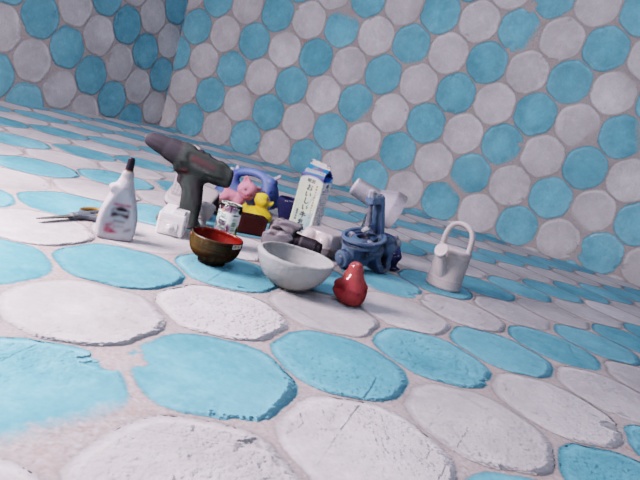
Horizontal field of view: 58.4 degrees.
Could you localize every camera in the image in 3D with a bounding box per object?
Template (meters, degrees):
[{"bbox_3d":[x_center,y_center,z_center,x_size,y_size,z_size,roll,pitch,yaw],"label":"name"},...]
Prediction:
[{"bbox_3d":[-0.065,0.011,1.369,0.136,0.101,0.143,17,11,4],"label":"camera"}]

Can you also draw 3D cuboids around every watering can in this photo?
[{"bbox_3d":[0.373,0.042,1.606,0.100,0.194,0.173,19,12,13],"label":"watering can"}]

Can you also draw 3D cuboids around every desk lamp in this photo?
[{"bbox_3d":[0.150,-0.075,1.797,0.203,0.213,0.118,16,11,-4],"label":"desk lamp"}]

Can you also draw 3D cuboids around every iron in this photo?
[{"bbox_3d":[-0.246,-0.185,1.941,0.257,0.141,0.119,21,12,19],"label":"iron"}]

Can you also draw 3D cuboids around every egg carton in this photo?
[{"bbox_3d":[0.015,0.006,1.587,0.107,0.069,0.151,23,13,28],"label":"egg carton"}]

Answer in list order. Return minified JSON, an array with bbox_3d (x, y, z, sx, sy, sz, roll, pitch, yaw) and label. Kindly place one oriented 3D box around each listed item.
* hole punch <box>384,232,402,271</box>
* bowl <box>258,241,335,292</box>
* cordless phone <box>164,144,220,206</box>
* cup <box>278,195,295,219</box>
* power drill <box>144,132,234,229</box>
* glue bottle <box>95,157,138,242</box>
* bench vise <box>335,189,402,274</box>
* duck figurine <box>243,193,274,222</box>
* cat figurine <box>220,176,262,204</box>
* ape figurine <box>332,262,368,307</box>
[{"bbox_3d":[0.183,0.030,1.658,0.109,0.091,0.101,14,12,-12],"label":"hole punch"},{"bbox_3d":[-0.057,0.063,1.199,0.167,0.075,0.167,16,11,-3],"label":"bowl"},{"bbox_3d":[-0.343,-0.164,1.592,0.147,0.185,0.094,20,12,18],"label":"cordless phone"},{"bbox_3d":[-0.083,-0.080,1.791,0.118,0.095,0.091,16,11,-3],"label":"cup"},{"bbox_3d":[-0.341,-0.141,1.431,0.230,0.208,0.075,13,12,-16],"label":"power drill"},{"bbox_3d":[-0.402,-0.085,1.165,0.078,0.173,0.037,9,14,-34],"label":"glue bottle"},{"bbox_3d":[0.140,-0.026,1.535,0.121,0.220,0.208,23,13,28],"label":"bench vise"},{"bbox_3d":[-0.192,-0.106,1.784,0.105,0.086,0.077,11,13,-26],"label":"duck figurine"},{"bbox_3d":[-0.258,-0.155,1.841,0.128,0.118,0.067,17,11,0],"label":"cat figurine"},{"bbox_3d":[0.070,0.089,1.211,0.078,0.092,0.076,15,12,-6],"label":"ape figurine"}]
